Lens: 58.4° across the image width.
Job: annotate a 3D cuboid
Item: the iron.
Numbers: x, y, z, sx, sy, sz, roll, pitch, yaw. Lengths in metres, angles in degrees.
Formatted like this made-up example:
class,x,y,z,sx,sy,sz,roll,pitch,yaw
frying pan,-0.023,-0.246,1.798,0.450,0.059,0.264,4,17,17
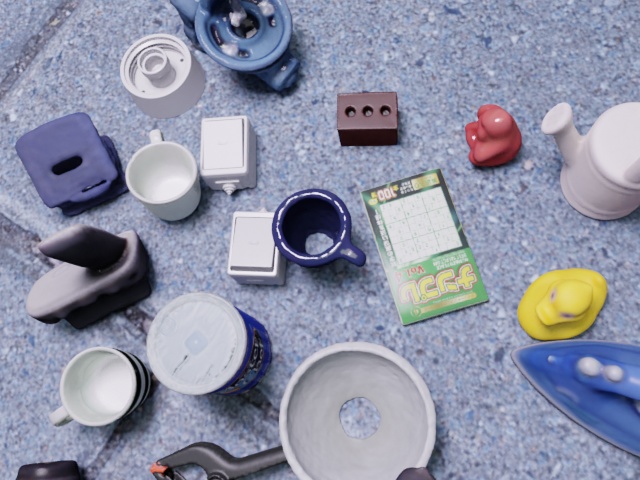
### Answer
class,x,y,z,sx,sy,sz,roll,pitch,yaw
iron,0.332,0.157,0.576,0.258,0.141,0.119,19,77,11

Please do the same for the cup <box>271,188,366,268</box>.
class,x,y,z,sx,sy,sz,roll,pitch,yaw
cup,0.006,0.002,0.678,0.117,0.095,0.092,32,80,14

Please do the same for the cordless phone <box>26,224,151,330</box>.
class,x,y,z,sx,sy,sz,roll,pitch,yaw
cordless phone,-0.287,0.031,0.654,0.147,0.185,0.094,-31,73,-3

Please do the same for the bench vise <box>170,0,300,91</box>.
class,x,y,z,sx,sy,sz,roll,pitch,yaw
bench vise,-0.131,-0.287,0.707,0.207,0.220,0.121,19,77,11

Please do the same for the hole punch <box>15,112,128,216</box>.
class,x,y,z,sx,sy,sz,roll,pitch,yaw
hole punch,-0.317,-0.097,0.742,0.108,0.091,0.101,-25,73,-1

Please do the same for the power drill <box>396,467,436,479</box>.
class,x,y,z,sx,sy,sz,roll,pitch,yaw
power drill,0.054,0.314,0.528,0.075,0.208,0.230,17,77,11

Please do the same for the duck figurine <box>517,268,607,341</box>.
class,x,y,z,sx,sy,sz,roll,pitch,yaw
duck figurine,0.276,0.066,0.636,0.104,0.086,0.077,-30,74,-2

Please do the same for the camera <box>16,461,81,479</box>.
class,x,y,z,sx,sy,sz,roll,pitch,yaw
camera,-0.288,0.314,0.621,0.143,0.101,0.137,-5,74,5

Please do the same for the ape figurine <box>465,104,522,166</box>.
class,x,y,z,sx,sy,sz,roll,pitch,yaw
ape figurine,0.210,-0.131,0.694,0.076,0.092,0.078,31,80,13

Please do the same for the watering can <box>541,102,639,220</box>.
class,x,y,z,sx,sy,sz,roll,pitch,yaw
watering can,0.330,-0.097,0.619,0.172,0.194,0.101,-1,75,6

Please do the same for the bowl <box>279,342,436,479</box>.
class,x,y,z,sx,sy,sz,roll,pitch,yaw
bowl,0.042,0.199,0.630,0.167,0.075,0.167,-2,75,6
